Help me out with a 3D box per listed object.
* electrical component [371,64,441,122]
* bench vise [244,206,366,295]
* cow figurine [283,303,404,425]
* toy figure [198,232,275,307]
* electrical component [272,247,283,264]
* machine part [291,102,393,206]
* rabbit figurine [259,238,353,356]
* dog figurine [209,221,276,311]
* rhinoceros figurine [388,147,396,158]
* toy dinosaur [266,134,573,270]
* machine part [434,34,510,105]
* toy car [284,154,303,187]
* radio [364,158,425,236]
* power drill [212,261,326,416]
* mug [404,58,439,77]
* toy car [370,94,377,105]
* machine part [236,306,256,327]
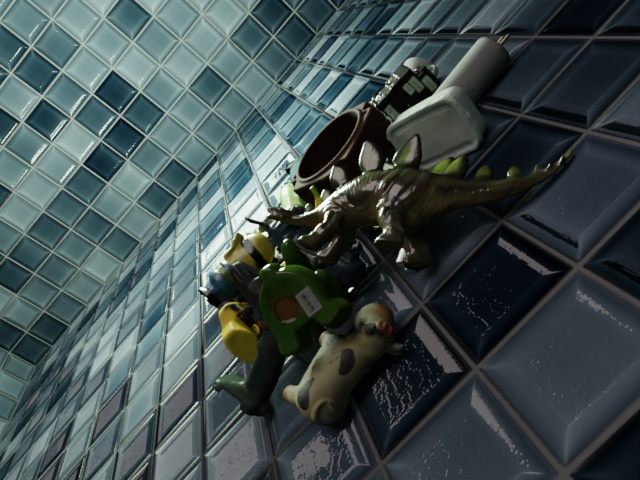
[{"bbox_3d":[0.195,-0.308,1.161,0.134,0.114,0.058,-45,28,13],"label":"electrical component"},{"bbox_3d":[-0.040,0.065,0.969,0.240,0.224,0.129,-68,-13,13],"label":"bench vise"},{"bbox_3d":[0.039,0.173,0.768,0.195,0.085,0.127,-54,17,-13],"label":"cow figurine"},{"bbox_3d":[-0.169,0.063,1.127,0.089,0.082,0.180,32,72,26],"label":"toy figure"},{"bbox_3d":[-0.068,0.065,1.138,0.048,0.074,0.119,-50,19,4],"label":"electrical component"},{"bbox_3d":[0.043,-0.165,1.070,0.201,0.087,0.201,-14,45,54],"label":"machine part"},{"bbox_3d":[-0.026,0.085,0.822,0.121,0.159,0.170,-49,-15,15],"label":"rabbit figurine"},{"bbox_3d":[-0.162,0.061,1.284,0.191,0.108,0.219,-30,26,45],"label":"dog figurine"},{"bbox_3d":[0.122,-0.201,1.175,0.112,0.073,0.190,-61,20,-3],"label":"rhinoceros figurine"},{"bbox_3d":[0.124,-0.061,0.819,0.472,0.105,0.198,0,66,26],"label":"toy dinosaur"},{"bbox_3d":[0.283,-0.299,1.033,0.243,0.079,0.079,-50,23,0],"label":"machine part"},{"bbox_3d":[-0.015,-0.160,1.337,0.103,0.109,0.162,-41,28,9],"label":"toy car"},{"bbox_3d":[0.125,-0.075,0.991,0.131,0.073,0.230,-50,22,1],"label":"radio"},{"bbox_3d":[-0.101,0.175,0.914,0.207,0.232,0.086,-60,-21,5],"label":"power drill"},{"bbox_3d":[0.224,-0.351,1.230,0.110,0.080,0.107,7,72,57],"label":"mug"},{"bbox_3d":[0.152,-0.323,1.279,0.073,0.056,0.202,-20,11,45],"label":"toy car"},{"bbox_3d":[-0.110,0.135,1.098,0.084,0.039,0.139,-31,-2,29],"label":"machine part"}]
